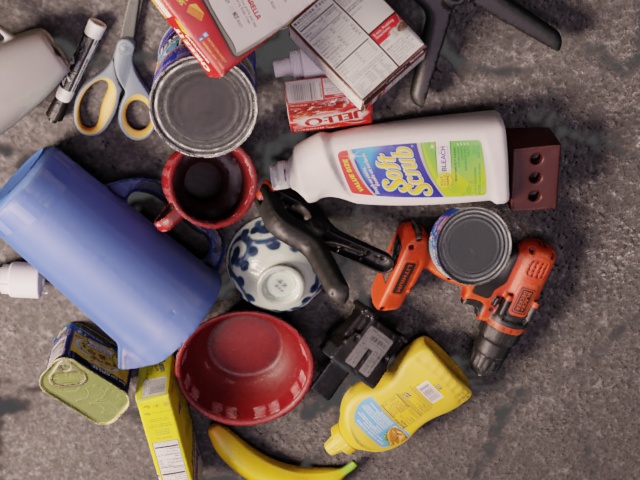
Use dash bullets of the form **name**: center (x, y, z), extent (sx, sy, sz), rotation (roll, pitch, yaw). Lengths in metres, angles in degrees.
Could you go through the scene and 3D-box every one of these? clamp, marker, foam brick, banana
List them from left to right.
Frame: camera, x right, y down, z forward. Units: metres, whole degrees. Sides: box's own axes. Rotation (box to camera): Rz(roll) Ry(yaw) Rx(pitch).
- **marker**: center (-0.253, -0.172, 1.100), extent (0.020, 0.020, 0.121), rotation (25, 114, -16)
- **banana**: center (-0.055, 0.284, 1.350), extent (0.197, 0.037, 0.070), rotation (17, 97, -14)
- **clamp**: center (-0.008, 0.001, 1.147), extent (0.171, 0.120, 0.039), rotation (34, 116, 7)
- **clamp**: center (0.130, -0.243, 1.077), extent (0.165, 0.036, 0.210), rotation (-28, 114, 12)
- **foam brick**: center (0.229, -0.078, 1.164), extent (0.053, 0.051, 0.078), rotation (-5, 118, -2)

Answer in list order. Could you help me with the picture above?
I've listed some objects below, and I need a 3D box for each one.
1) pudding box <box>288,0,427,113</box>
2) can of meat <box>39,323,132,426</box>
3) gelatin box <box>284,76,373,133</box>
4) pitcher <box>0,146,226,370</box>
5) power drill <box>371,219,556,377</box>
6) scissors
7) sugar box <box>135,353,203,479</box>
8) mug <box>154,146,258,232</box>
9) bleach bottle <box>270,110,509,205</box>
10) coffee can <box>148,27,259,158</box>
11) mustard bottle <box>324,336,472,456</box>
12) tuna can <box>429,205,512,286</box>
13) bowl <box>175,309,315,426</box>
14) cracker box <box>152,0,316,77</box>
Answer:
- **pudding box**: center (0.037, -0.197, 1.055), extent (0.090, 0.039, 0.113), rotation (-42, 81, -4)
- **can of meat**: center (-0.267, 0.152, 1.235), extent (0.102, 0.084, 0.057), rotation (36, 110, -21)
- **gelatin box**: center (0.010, -0.141, 1.104), extent (0.089, 0.030, 0.073), rotation (-7, 163, 0)
- **pitcher**: center (-0.226, 0.007, 1.146), extent (0.145, 0.149, 0.242), rotation (-35, 113, 31)
- **power drill**: center (0.158, 0.064, 1.233), extent (0.187, 0.057, 0.184), rotation (15, 112, -15)
- **scissors**: center (-0.186, -0.184, 1.100), extent (0.096, 0.016, 0.202), rotation (27, 113, -18)
- **sugar box**: center (-0.178, 0.232, 1.279), extent (0.048, 0.093, 0.176), rotation (-12, 119, 2)
- **mug**: center (-0.128, -0.053, 1.117), extent (0.093, 0.082, 0.117), rotation (45, 81, -16)
- **bleach bottle**: center (0.073, -0.076, 1.149), extent (0.251, 0.068, 0.102), rotation (-7, 116, 2)
- **coffee can**: center (-0.112, -0.155, 1.049), extent (0.102, 0.140, 0.103), rotation (-2, 118, -3)
- **mustard bottle**: center (0.083, 0.204, 1.301), extent (0.192, 0.058, 0.096), rotation (-38, 114, 15)
- **tuna can**: center (0.162, 0.005, 1.159), extent (0.086, 0.034, 0.086), rotation (-1, 96, -10)
- **bowl**: center (-0.088, 0.139, 1.256), extent (0.162, 0.055, 0.162), rotation (-2, 118, -3)
- **cracker box**: center (-0.059, -0.269, 0.920), extent (0.213, 0.072, 0.164), rotation (-41, 107, -8)
